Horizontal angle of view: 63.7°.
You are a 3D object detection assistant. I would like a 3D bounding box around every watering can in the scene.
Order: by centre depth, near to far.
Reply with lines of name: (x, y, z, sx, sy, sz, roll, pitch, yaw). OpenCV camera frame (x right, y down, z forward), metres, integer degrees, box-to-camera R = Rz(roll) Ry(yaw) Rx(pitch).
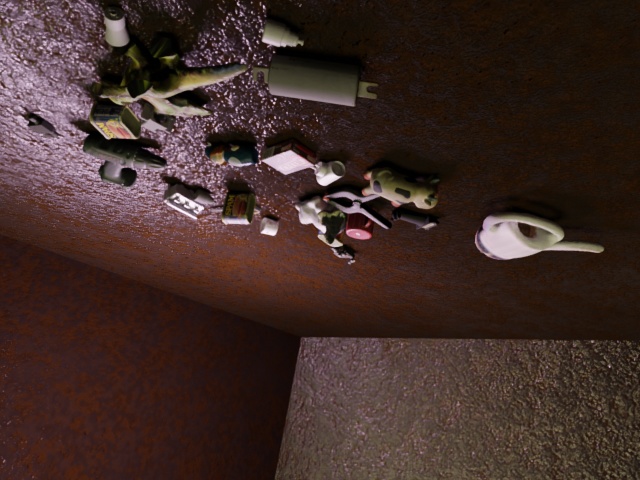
watering can: (0.592, 0.000, 1.443, 0.346, 0.106, 0.221, 18, 159, -18)

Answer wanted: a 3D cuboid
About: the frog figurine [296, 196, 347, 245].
frog figurine: (0.005, -0.079, 1.572, 0.135, 0.123, 0.162, 49, 175, -37)

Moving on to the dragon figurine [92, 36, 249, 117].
dragon figurine: (-0.310, -0.323, 1.098, 0.411, 0.122, 0.242, 8, 177, 13)
